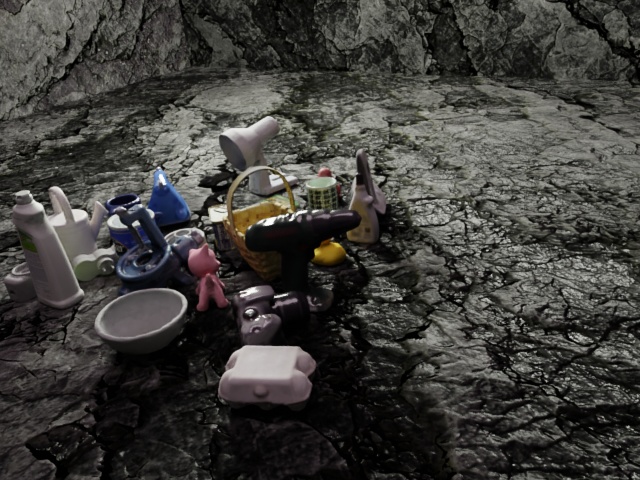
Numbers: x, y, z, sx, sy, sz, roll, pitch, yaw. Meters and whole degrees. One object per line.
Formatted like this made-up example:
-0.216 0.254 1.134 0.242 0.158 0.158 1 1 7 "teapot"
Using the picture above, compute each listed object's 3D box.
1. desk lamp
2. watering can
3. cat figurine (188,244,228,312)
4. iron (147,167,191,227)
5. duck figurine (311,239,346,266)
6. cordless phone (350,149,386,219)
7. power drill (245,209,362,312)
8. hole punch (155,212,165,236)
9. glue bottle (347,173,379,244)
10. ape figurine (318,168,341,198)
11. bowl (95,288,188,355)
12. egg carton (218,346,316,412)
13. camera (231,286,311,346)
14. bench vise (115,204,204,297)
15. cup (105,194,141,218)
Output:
-0.182 -0.244 1.682 0.204 0.214 0.117 -26 33 -34 "desk lamp"
-0.601 -0.040 1.379 0.100 0.194 0.173 11 31 28 "watering can"
-0.236 0.068 1.188 0.067 0.118 0.127 -12 28 -13 "cat figurine"
-0.434 -0.132 1.587 0.119 0.141 0.257 -12 28 -14 "iron"
0.012 0.005 1.303 0.104 0.086 0.078 21 37 41 "duck figurine"
0.123 -0.158 1.492 0.094 0.185 0.147 -2 27 6 "cordless phone"
-0.027 0.035 1.116 0.229 0.209 0.075 1 28 12 "power drill"
-0.452 -0.023 1.433 0.100 0.091 0.109 12 32 30 "hole punch"
0.098 -0.076 1.350 0.078 0.173 0.037 8 30 24 "glue bottle"
0.018 -0.159 1.614 0.076 0.092 0.077 -17 29 -22 "ape figurine"
-0.325 0.162 1.067 0.167 0.075 0.167 -4 27 2 "bowl"
-0.083 0.222 0.914 0.150 0.069 0.107 -1 27 8 "egg carton"
-0.085 0.138 1.043 0.137 0.101 0.142 -13 28 -15 "camera"
-0.351 0.009 1.211 0.121 0.220 0.208 8 30 25 "bench vise"
-0.515 -0.058 1.507 0.091 0.095 0.118 -1 27 8 "cup"
